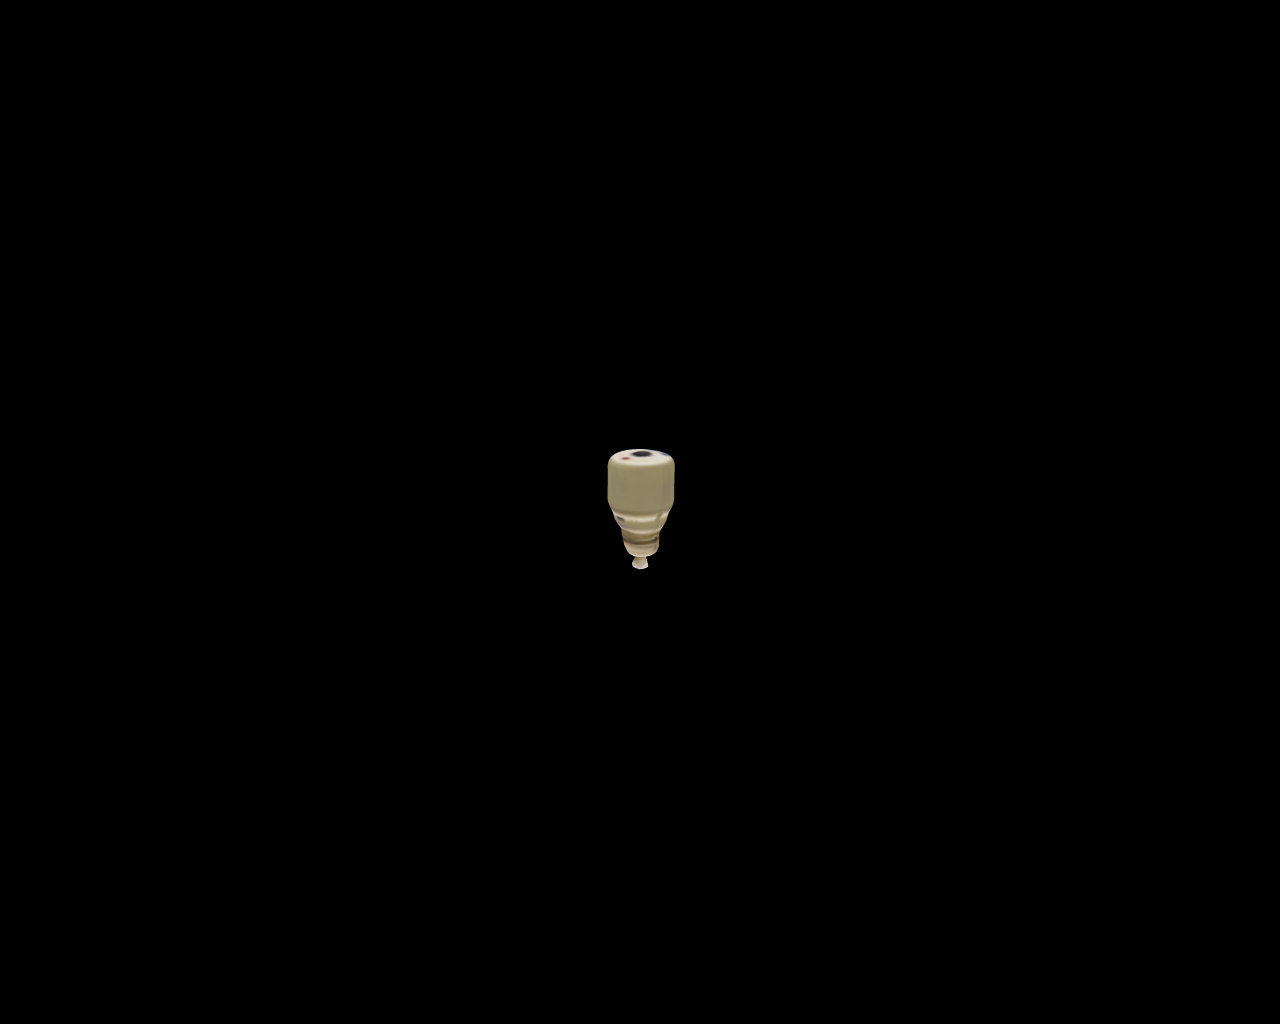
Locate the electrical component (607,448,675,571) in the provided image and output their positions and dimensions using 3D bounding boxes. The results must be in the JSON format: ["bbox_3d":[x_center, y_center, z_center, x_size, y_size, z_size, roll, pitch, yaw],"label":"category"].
[{"bbox_3d":[0.001,-0.003,0.650,0.040,0.078,0.040,0,18,0],"label":"electrical component"}]
